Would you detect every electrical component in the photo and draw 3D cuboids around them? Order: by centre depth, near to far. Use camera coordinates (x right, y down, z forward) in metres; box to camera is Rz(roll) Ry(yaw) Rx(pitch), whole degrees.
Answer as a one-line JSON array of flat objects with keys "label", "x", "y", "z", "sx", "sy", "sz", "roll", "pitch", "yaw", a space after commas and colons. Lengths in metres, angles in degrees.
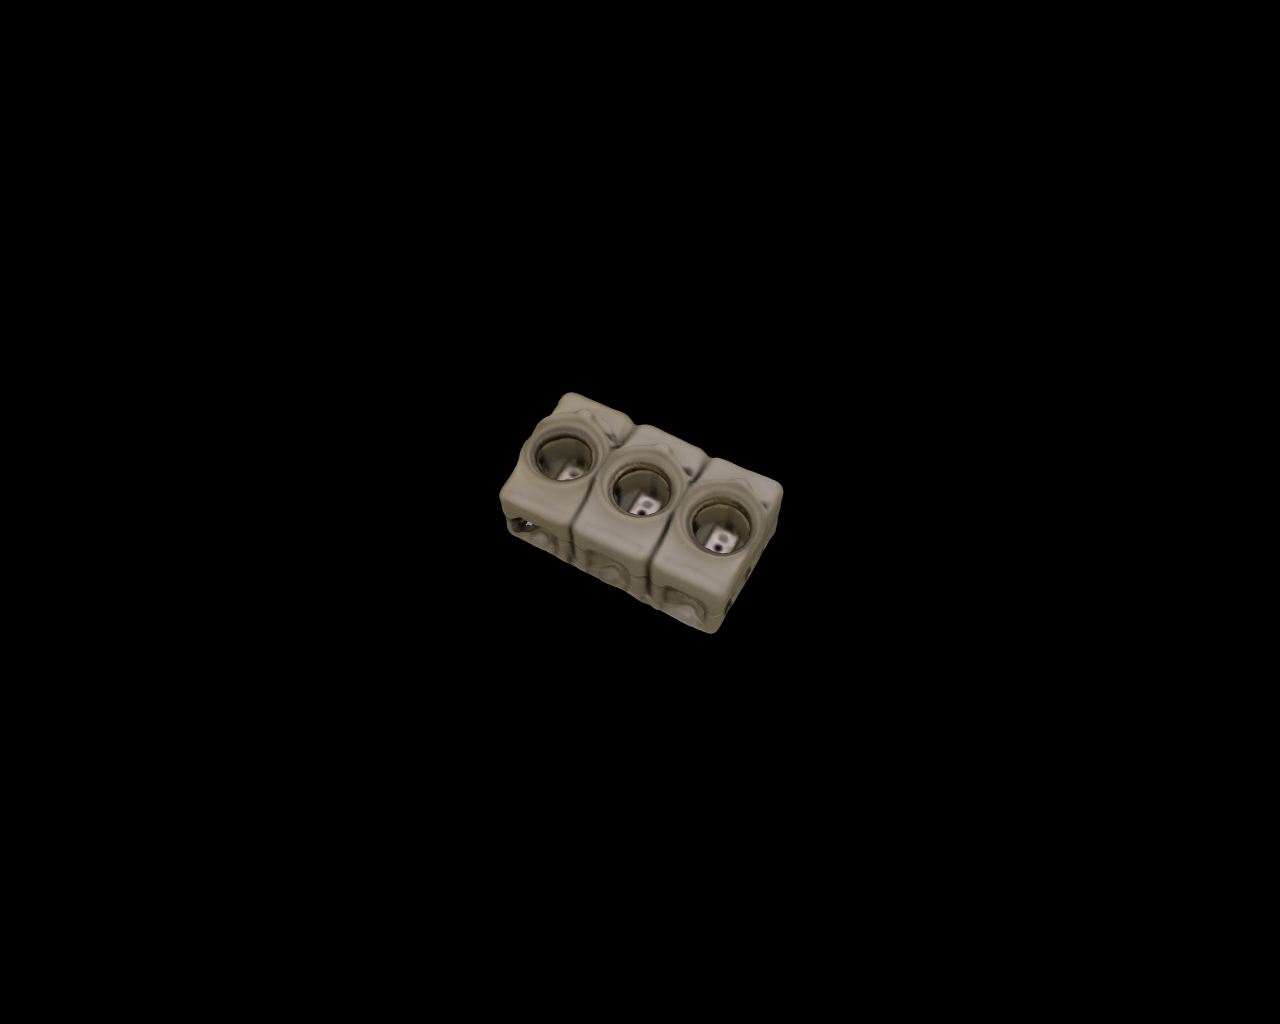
[{"label": "electrical component", "x": 0.001, "y": -0.003, "z": 0.650, "sx": 0.150, "sy": 0.090, "sz": 0.061, "roll": 25, "pitch": -27, "yaw": 14}]
